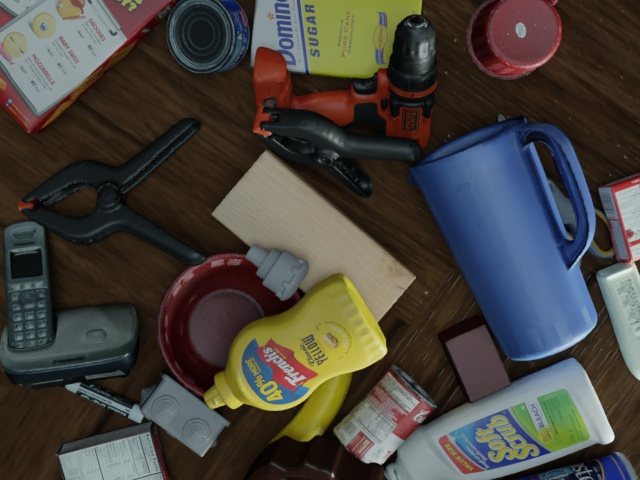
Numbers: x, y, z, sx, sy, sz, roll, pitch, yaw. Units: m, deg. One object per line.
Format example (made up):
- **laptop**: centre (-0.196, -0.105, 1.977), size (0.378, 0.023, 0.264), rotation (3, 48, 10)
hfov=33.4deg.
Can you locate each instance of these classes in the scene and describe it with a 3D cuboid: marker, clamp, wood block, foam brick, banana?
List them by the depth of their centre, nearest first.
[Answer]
- **clamp**: centre (0.017, -0.099, 1.102), size (0.171, 0.120, 0.039), rotation (22, 56, -29)
- **wood block**: centre (-0.007, 0.001, 1.145), size (0.206, 0.090, 0.091), rotation (40, 94, -5)
- **clamp**: centre (-0.219, -0.054, 1.151), size (0.210, 0.036, 0.164), rotation (1, 75, 8)
- **foam brick**: centre (0.170, 0.131, 1.181), size (0.051, 0.053, 0.078), rotation (-24, 95, 1)
- **marker**: centre (-0.252, 0.172, 1.191), size (0.121, 0.020, 0.020), rotation (25, 95, -4)
- **banana**: centre (-0.007, 0.171, 1.191), size (0.070, 0.037, 0.198), rotation (20, 94, 12)

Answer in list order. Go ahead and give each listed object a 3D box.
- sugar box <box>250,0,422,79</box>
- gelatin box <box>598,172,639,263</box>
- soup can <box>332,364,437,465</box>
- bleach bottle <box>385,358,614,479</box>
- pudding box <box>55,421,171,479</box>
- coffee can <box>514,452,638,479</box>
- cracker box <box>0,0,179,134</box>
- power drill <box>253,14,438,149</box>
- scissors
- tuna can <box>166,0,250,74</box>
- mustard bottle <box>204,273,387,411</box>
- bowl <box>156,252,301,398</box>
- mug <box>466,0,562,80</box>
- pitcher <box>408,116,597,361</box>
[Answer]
- **sugar box**: centre (0.016, -0.221, 1.145), size (0.176, 0.048, 0.093), rotation (5, 96, -3)
- **gelatin box**: centre (0.353, -0.027, 1.173), size (0.073, 0.030, 0.089), rotation (-19, 97, -16)
- **soup can**: centre (0.070, 0.197, 1.178), size (0.068, 0.068, 0.102), rotation (42, 94, -5)
- **bleach bottle**: centre (0.190, 0.226, 1.188), size (0.251, 0.068, 0.102), rotation (-25, 96, 4)
- **pudding box**: centre (-0.228, 0.261, 1.192), size (0.113, 0.039, 0.090), rotation (-14, 96, -2)
- **coffee can**: centre (0.279, 0.301, 1.176), size (0.140, 0.103, 0.103), rotation (-14, 96, 0)
- **cracker box**: centre (-0.280, -0.242, 1.123), size (0.214, 0.072, 0.164), rotation (-43, 96, 2)
- **power drill**: centre (0.027, -0.159, 1.101), size (0.187, 0.184, 0.057), rotation (3, 53, 4)
- **scissors**: centre (0.243, -0.039, 1.184), size (0.201, 0.016, 0.096), rotation (40, 94, -5)
- **tuna can**: centre (-0.119, -0.219, 1.130), size (0.086, 0.033, 0.086), rotation (6, 105, 23)
- **mustard bottle**: centre (-0.035, 0.119, 1.090), size (0.192, 0.058, 0.096), rotation (-30, 105, 9)
- **bowl**: centre (-0.098, 0.095, 1.158), size (0.162, 0.055, 0.162), rotation (1, 82, -11)
- **mug**: centre (0.216, -0.227, 1.131), size (0.117, 0.081, 0.093), rotation (-44, 95, 3)
- **pitcher**: centre (0.207, -0.003, 1.123), size (0.145, 0.149, 0.243), rotation (-26, 97, -6)
